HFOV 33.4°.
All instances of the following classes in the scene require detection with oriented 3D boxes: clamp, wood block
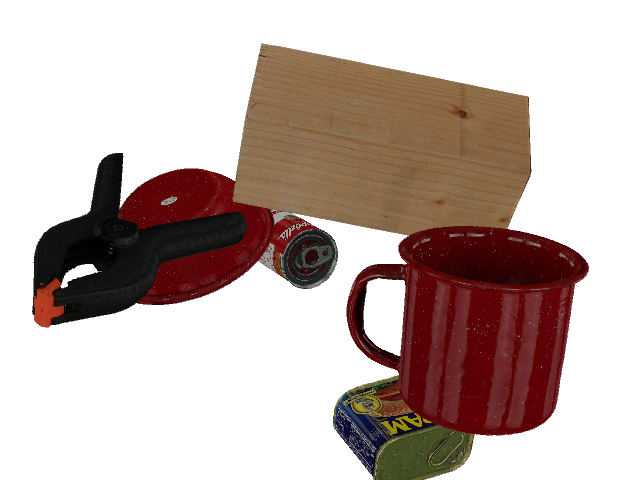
[{"bbox_3d":[-0.143,-0.004,0.724,0.120,0.039,0.171,27,36,23],"label":"clamp"},{"bbox_3d":[0.045,-0.070,0.805,0.206,0.090,0.090,11,-42,-3],"label":"wood block"}]

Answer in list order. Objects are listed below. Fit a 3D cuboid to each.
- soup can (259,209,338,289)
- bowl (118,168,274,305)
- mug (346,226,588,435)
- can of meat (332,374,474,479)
[{"bbox_3d":[-0.034,0.006,1.188,0.068,0.068,0.102,0,16,-30],"label":"soup can"},{"bbox_3d":[-0.125,-0.016,0.946,0.162,0.055,0.162,-12,37,9],"label":"bowl"},{"bbox_3d":[0.070,0.044,0.540,0.117,0.081,0.093,6,18,8],"label":"mug"},{"bbox_3d":[0.073,0.169,0.961,0.101,0.057,0.084,-10,32,-26],"label":"can of meat"}]
